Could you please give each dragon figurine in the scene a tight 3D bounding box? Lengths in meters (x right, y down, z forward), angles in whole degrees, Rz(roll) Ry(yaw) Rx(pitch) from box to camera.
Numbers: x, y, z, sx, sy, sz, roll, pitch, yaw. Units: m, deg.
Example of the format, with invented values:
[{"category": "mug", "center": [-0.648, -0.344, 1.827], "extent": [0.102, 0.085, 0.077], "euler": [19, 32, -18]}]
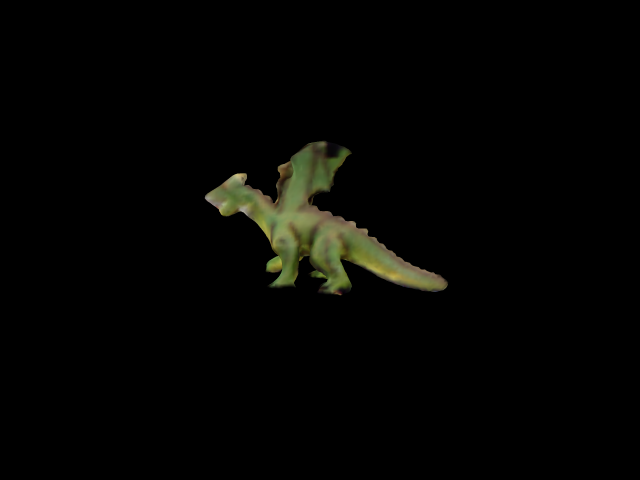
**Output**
[{"category": "dragon figurine", "center": [0.003, -0.043, 0.850], "extent": [0.410, 0.242, 0.123], "euler": [2, 4, 15]}]
